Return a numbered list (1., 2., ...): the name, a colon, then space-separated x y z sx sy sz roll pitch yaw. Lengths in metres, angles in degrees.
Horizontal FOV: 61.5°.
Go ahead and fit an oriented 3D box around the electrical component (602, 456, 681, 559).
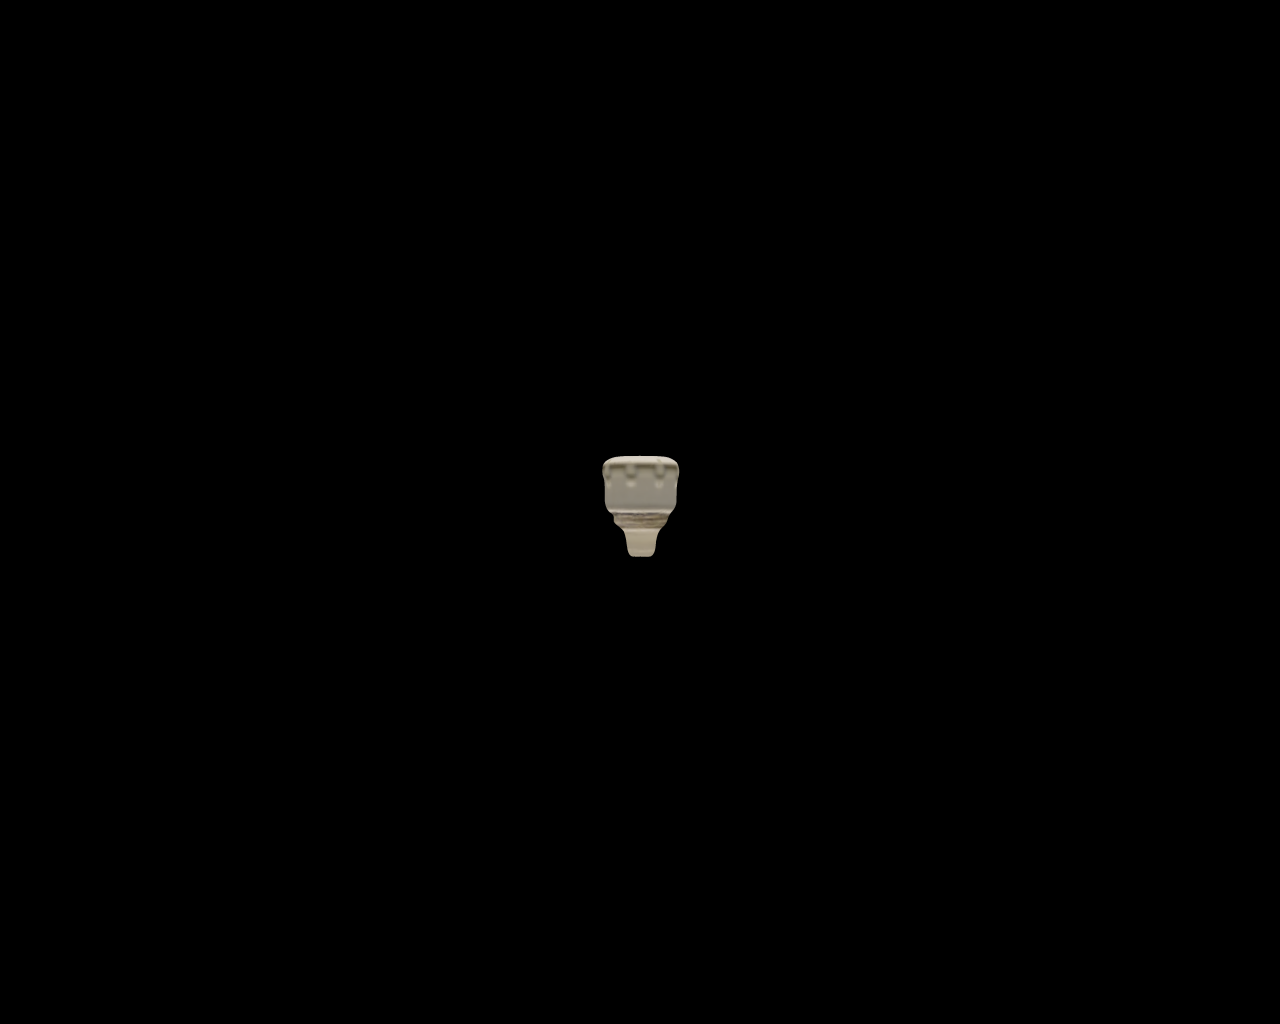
1. electrical component: 0.001 -0.003 0.650 0.048 0.062 0.048 0 0 0
